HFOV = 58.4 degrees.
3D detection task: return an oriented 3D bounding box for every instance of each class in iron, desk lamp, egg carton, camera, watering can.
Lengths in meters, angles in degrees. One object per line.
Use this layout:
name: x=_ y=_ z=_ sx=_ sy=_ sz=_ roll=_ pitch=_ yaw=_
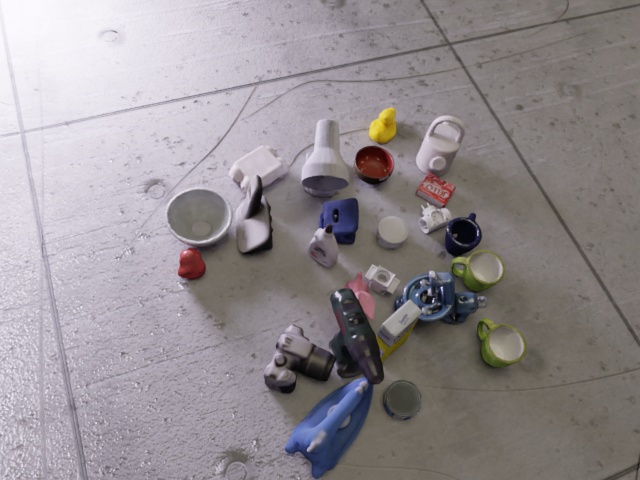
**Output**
iron: x=0.044 y=0.372 z=1.224 sx=0.118 sy=0.141 sz=0.259 roll=38 pitch=64 yaw=14
desk lamp: x=0.010 y=-0.197 z=1.485 sx=0.118 sy=0.213 sz=0.203 roll=3 pitch=61 yaw=-5
egg carton: x=-0.164 y=-0.187 z=1.541 sx=0.150 sy=0.069 sz=0.107 roll=-38 pitch=72 yaw=-23
camera: x=-0.040 y=0.277 z=1.289 sx=0.136 sy=0.101 sz=0.143 roll=23 pitch=62 yaw=6
watering can: x=0.336 y=-0.262 z=1.571 sx=0.101 sy=0.194 sz=0.173 roll=-3 pitch=62 yaw=-8

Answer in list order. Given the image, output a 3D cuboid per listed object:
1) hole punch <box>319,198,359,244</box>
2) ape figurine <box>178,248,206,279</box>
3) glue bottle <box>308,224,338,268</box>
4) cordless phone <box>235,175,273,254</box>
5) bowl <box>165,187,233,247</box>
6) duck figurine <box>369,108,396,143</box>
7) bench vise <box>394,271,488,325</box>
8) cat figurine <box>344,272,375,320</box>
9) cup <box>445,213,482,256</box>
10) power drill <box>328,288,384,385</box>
hole punch: x=0.049 y=-0.050 z=1.481 sx=0.101 sy=0.091 sz=0.108 roll=4 pitch=61 yaw=-5
ape figurine: x=-0.315 y=0.052 z=1.382 sx=0.076 sy=0.092 sz=0.078 roll=35 pitch=64 yaw=12
glue bottle: x=0.013 y=0.005 z=1.400 sx=0.078 sy=0.173 sz=0.037 roll=32 pitch=63 yaw=11
cordless phone: x=-0.162 y=-0.062 z=1.409 sx=0.094 sy=0.185 sz=0.147 roll=-7 pitch=63 yaw=-10
bowl: x=-0.302 y=-0.047 z=1.446 sx=0.167 sy=0.075 sz=0.167 roll=3 pitch=62 yaw=-5
duck figurine: x=0.188 y=-0.338 z=1.655 sx=0.077 sy=0.086 sz=0.105 roll=30 pitch=63 yaw=10
bench vise: x=0.293 y=0.119 z=1.346 sx=0.207 sy=0.220 sz=0.121 roll=-11 pitch=64 yaw=-12
cat figurine: x=0.096 y=0.139 z=1.370 sx=0.067 sy=0.118 sz=0.128 roll=2 pitch=62 yaw=-5
cup: x=0.368 y=-0.010 z=1.495 sx=0.091 sy=0.095 sz=0.118 roll=28 pitch=62 yaw=9
power drill: x=0.076 y=0.231 z=1.266 sx=0.076 sy=0.208 sz=0.229 roll=-14 pitch=64 yaw=-13
